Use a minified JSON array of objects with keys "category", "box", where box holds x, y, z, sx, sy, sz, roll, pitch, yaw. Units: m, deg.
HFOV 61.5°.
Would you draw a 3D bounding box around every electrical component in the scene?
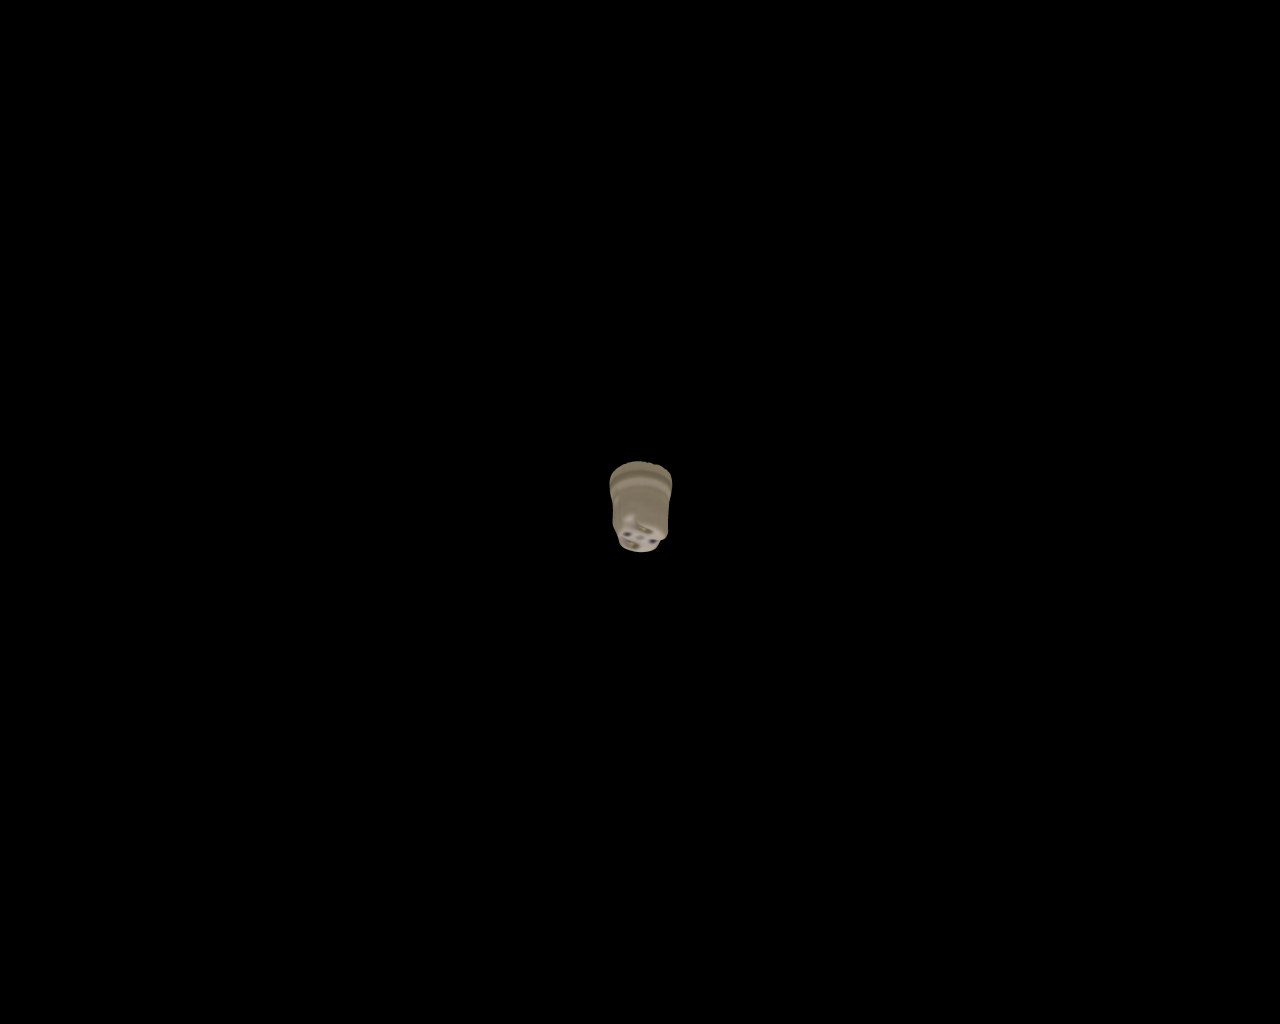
[{"category":"electrical component","box":[0.001,-0.003,0.650,0.040,0.046,0.040,0,-34,0]}]
